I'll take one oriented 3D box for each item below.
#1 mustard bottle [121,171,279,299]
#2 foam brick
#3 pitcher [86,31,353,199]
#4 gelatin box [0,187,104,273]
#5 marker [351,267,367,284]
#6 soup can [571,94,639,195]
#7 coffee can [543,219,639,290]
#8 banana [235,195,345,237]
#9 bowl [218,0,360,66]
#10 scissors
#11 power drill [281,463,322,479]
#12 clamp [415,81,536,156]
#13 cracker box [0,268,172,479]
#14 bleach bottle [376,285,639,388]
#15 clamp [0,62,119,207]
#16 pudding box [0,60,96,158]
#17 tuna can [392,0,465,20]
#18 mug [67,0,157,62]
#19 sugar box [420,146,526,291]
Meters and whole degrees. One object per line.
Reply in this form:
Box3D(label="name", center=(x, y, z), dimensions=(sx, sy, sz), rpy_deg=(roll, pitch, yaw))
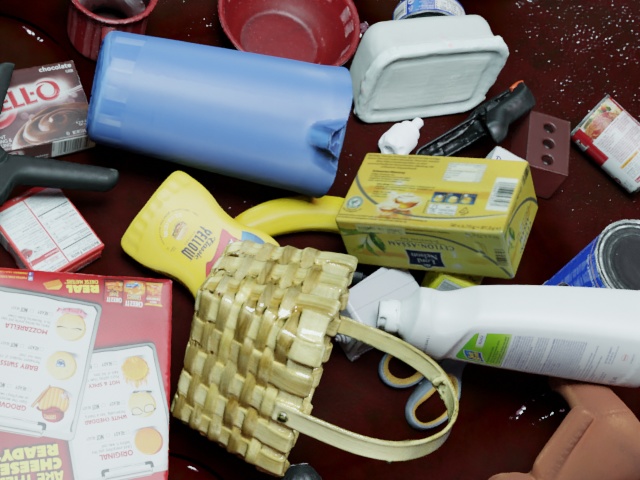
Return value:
Box3D(label="mustard bottle", center=(-0.089, 0.026, 1.024), dimensions=(0.191, 0.058, 0.096), rpy_deg=(37, 84, 2))
Box3D(label="foam brick", center=(0.247, -0.096, 1.205), dimensions=(0.053, 0.051, 0.078), rpy_deg=(15, 60, -9))
Box3D(label="pitcher", center=(-0.100, -0.128, 1.046), dimensions=(0.242, 0.149, 0.145), rpy_deg=(10, 57, -15))
Box3D(label="gelatin box", center=(-0.260, -0.004, 1.008), dimensions=(0.073, 0.030, 0.089), rpy_deg=(-33, 79, -30))
Box3D(label="marker", center=(-0.011, 0.029, 1.076), dimensions=(0.121, 0.020, 0.020), rpy_deg=(8, 61, -14))
Box3D(label="soup can", center=(0.347, -0.110, 1.234), dimensions=(0.102, 0.069, 0.068), rpy_deg=(44, 59, 7))
Box3D(label="coffee can", center=(0.292, 0.056, 1.087), dimensions=(0.102, 0.140, 0.103), rpy_deg=(7, 62, -14))
Box3D(label="banana", center=(-0.003, -0.014, 1.091), dimensions=(0.197, 0.037, 0.069), rpy_deg=(8, 61, -13))
Box3D(label="bowl", center=(-0.039, -0.234, 1.184), dimensions=(0.162, 0.055, 0.162), rpy_deg=(7, 62, -14))
Box3D(label="scissors", center=(0.132, 0.104, 1.084), dimensions=(0.096, 0.016, 0.201), rpy_deg=(36, 58, 3))
Box3D(label="power drill", center=(-0.069, 0.286, 0.900), dimensions=(0.187, 0.057, 0.184), rpy_deg=(-1, 64, -18))
Box3D(label="clamp", center=(0.180, -0.130, 1.190), dimensions=(0.171, 0.120, 0.039), rpy_deg=(-39, 110, -50))
Box3D(label="cracker box", center=(-0.215, 0.137, 0.925), dimensions=(0.164, 0.072, 0.213), rpy_deg=(5, 63, -14))
Box3D(label="bleach bottle", center=(0.179, 0.078, 0.981), dimensions=(0.251, 0.103, 0.068), rpy_deg=(7, 49, 1))
Box3D(label="clamp", center=(-0.290, -0.068, 0.958), dimensions=(0.164, 0.036, 0.209), rpy_deg=(40, 42, 2))
Box3D(label="pudding box", center=(-0.287, -0.124, 1.057), dimensions=(0.113, 0.039, 0.090), rpy_deg=(-14, 69, -24))
Box3D(label="tuna can", center=(0.125, -0.244, 1.224), dimensions=(0.086, 0.086, 0.033), rpy_deg=(11, 58, -12))
Box3D(label="mug", center=(-0.219, -0.228, 1.108), dimensions=(0.093, 0.082, 0.117), rpy_deg=(3, 62, -16))
Box3D(label="sugar box", center=(0.154, -0.005, 1.103), dimensions=(0.048, 0.093, 0.176), rpy_deg=(27, 58, -5))
